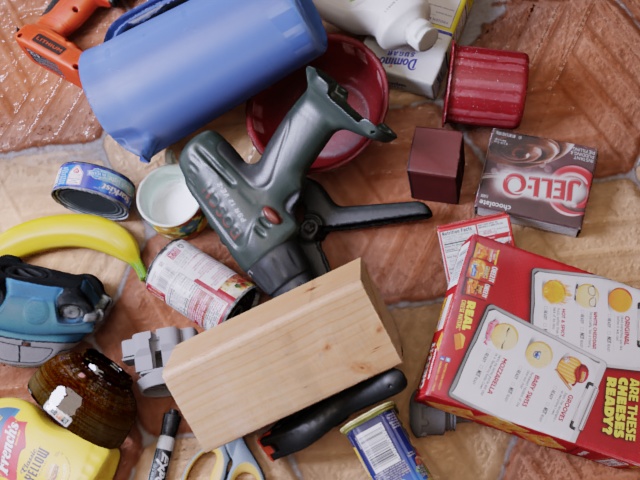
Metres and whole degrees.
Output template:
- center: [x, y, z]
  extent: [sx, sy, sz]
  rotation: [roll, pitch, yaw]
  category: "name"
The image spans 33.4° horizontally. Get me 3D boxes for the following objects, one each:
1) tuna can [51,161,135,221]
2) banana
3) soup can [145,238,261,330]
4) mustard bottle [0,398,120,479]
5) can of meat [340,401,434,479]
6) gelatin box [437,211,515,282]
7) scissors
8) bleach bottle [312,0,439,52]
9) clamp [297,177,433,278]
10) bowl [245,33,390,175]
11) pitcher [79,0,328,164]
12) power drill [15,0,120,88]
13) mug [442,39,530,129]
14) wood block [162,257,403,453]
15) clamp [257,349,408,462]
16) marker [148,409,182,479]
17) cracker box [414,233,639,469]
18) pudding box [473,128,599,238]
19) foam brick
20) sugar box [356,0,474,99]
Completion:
- center: [-0.243, -0.052, 1.149]
  extent: [0.086, 0.086, 0.033]
  rotation: [9, 71, 11]
  category: "tuna can"
- center: [-0.280, 0.004, 1.161]
  extent: [0.198, 0.037, 0.069]
  rotation: [3, 72, 9]
  category: "banana"
- center: [-0.122, 0.051, 1.106]
  extent: [0.102, 0.068, 0.068]
  rotation: [32, 78, 17]
  category: "soup can"
- center: [-0.305, 0.214, 1.082]
  extent: [0.192, 0.058, 0.096]
  rotation: [23, 81, 15]
  category: "mustard bottle"
- center: [0.067, 0.206, 1.010]
  extent: [0.057, 0.102, 0.084]
  rotation: [-28, 73, -1]
  category: "can of meat"
- center: [0.162, 0.022, 1.080]
  extent: [0.073, 0.030, 0.089]
  rotation: [-12, 95, 3]
  category: "gelatin box"
- center: [-0.072, 0.192, 1.079]
  extent: [0.096, 0.016, 0.201]
  rotation: [25, 77, 14]
  category: "scissors"
- center: [0.027, -0.272, 1.164]
  extent: [0.102, 0.068, 0.251]
  rotation: [-46, 58, -2]
  category: "bleach bottle"
- center: [-0.007, 0.001, 1.123]
  extent: [0.210, 0.036, 0.164]
  rotation: [23, 82, 18]
  category: "clamp"
- center: [0.003, -0.139, 1.151]
  extent: [0.162, 0.055, 0.162]
  rotation: [-6, 72, 18]
  category: "bowl"
- center: [-0.122, -0.200, 1.121]
  extent: [0.243, 0.145, 0.149]
  rotation: [-26, 103, 13]
  category: "pitcher"
- center: [-0.248, -0.268, 1.239]
  extent: [0.185, 0.057, 0.187]
  rotation: [27, 74, 19]
  category: "power drill"
- center: [0.176, -0.168, 1.135]
  extent: [0.081, 0.093, 0.117]
  rotation: [7, 36, 5]
  category: "mug"
- center: [-0.034, 0.108, 1.016]
  extent: [0.206, 0.091, 0.090]
  rotation: [-26, 101, 8]
  category: "wood block"
- center: [0.017, 0.157, 1.050]
  extent: [0.172, 0.120, 0.039]
  rotation: [-31, 91, 16]
  category: "clamp"
- center: [-0.162, 0.230, 1.077]
  extent: [0.020, 0.020, 0.121]
  rotation: [9, 73, 11]
  category: "marker"
- center: [0.215, 0.108, 1.016]
  extent: [0.213, 0.072, 0.164]
  rotation: [19, 75, -2]
  category: "cracker box"
- center: [0.224, -0.059, 1.110]
  extent: [0.113, 0.039, 0.090]
  rotation: [12, 75, 12]
  category: "pudding box"
- center: [0.122, -0.077, 1.110]
  extent: [0.051, 0.078, 0.053]
  rotation: [8, 73, 12]
  category: "foam brick"
- center: [0.114, -0.251, 1.187]
  extent: [0.093, 0.048, 0.176]
  rotation: [19, 79, 16]
  category: "sugar box"
